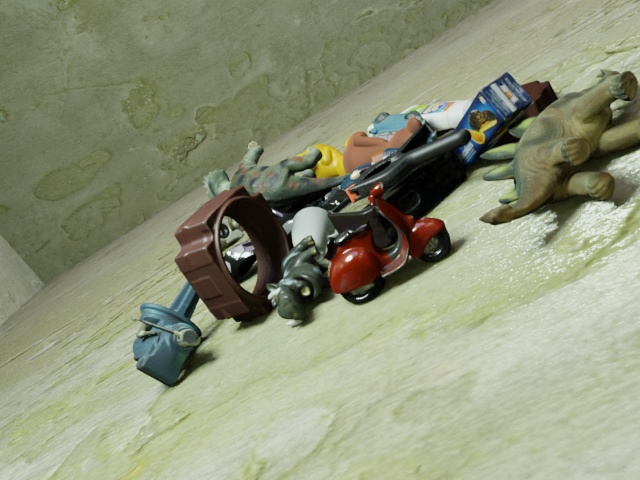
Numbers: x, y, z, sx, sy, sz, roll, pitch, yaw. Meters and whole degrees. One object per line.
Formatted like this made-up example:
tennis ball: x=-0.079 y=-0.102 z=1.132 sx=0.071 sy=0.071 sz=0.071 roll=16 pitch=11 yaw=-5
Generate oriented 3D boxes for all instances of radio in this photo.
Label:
radio: x=0.137 y=-0.079 z=0.937 sx=0.229 sy=0.073 sz=0.131 roll=-40 pitch=19 yaw=-19

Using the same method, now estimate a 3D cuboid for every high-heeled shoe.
high-heeled shoe: x=-0.108 y=0.041 z=1.111 sx=0.248 sy=0.145 sz=0.086 roll=-58 pitch=-19 yaw=11

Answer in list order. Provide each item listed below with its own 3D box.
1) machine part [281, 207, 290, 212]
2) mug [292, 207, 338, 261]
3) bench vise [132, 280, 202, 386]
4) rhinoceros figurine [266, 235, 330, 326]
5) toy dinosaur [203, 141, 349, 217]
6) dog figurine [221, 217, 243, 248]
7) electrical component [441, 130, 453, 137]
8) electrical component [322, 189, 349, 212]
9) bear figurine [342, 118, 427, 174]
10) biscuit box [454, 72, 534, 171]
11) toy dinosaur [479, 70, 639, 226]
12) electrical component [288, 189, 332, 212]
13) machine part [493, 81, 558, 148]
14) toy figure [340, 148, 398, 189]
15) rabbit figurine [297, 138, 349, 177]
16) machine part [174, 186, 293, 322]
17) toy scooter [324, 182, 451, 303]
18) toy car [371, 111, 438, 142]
machine part: x=-0.082 y=-0.067 z=1.277 sx=0.079 sy=0.079 sz=0.243 roll=-20 pitch=21 yaw=37
mug: x=-0.002 y=-0.003 z=0.991 sx=0.110 sy=0.080 sz=0.107 roll=-12 pitch=32 yaw=11
bench vise: x=-0.249 y=0.131 z=0.947 sx=0.223 sy=0.129 sz=0.240 roll=-39 pitch=23 yaw=57
rhinoceros figurine: x=-0.035 y=0.063 z=0.862 sx=0.112 sy=0.073 sz=0.190 roll=-29 pitch=18 yaw=10
toy dinosaur: x=-0.113 y=-0.118 z=1.187 sx=0.405 sy=0.131 sz=0.192 roll=6 pitch=50 yaw=44
dog figurine: x=-0.307 y=-0.014 z=1.529 sx=0.190 sy=0.121 sz=0.172 roll=-36 pitch=8 yaw=43
electrical component: x=0.273 y=-0.211 z=1.134 sx=0.094 sy=0.021 sz=0.063 roll=-32 pitch=17 yaw=6
electrical component: x=0.045 y=-0.057 z=1.042 sx=0.048 sy=0.074 sz=0.119 roll=-51 pitch=21 yaw=-27
bear figurine: x=0.148 y=-0.191 z=1.144 sx=0.196 sy=0.120 sz=0.132 roll=-20 pitch=18 yaw=30
biscuit box: x=0.267 y=-0.184 z=0.878 sx=0.059 sy=0.063 sz=0.202 roll=-35 pitch=-11 yaw=-11
toy dinosaur: x=0.337 y=-0.145 z=0.726 sx=0.471 sy=0.105 sz=0.199 roll=-38 pitch=14 yaw=-29
electrical component: x=-0.019 y=-0.059 z=1.184 sx=0.115 sy=0.058 sz=0.134 roll=-18 pitch=24 yaw=35
machine part: x=0.353 y=-0.234 z=1.006 sx=0.179 sy=0.056 sz=0.179 roll=-28 pitch=18 yaw=10
toy figure: x=0.108 y=-0.136 z=1.063 sx=0.154 sy=0.058 sz=0.064 roll=-37 pitch=-11 yaw=23
rabbit figurine: x=0.049 y=-0.184 z=1.353 sx=0.162 sy=0.121 sz=0.173 roll=-33 pitch=29 yaw=-32
machine part: x=-0.138 y=0.023 z=0.935 sx=0.087 sy=0.200 sz=0.201 roll=-19 pitch=22 yaw=32
toy scooter: x=0.076 y=-0.001 z=0.739 sx=0.184 sy=0.135 sz=0.075 roll=-30 pitch=19 yaw=14
toy car: x=0.183 y=-0.228 z=1.235 sx=0.162 sy=0.109 sz=0.103 roll=9 pitch=66 yaw=49
